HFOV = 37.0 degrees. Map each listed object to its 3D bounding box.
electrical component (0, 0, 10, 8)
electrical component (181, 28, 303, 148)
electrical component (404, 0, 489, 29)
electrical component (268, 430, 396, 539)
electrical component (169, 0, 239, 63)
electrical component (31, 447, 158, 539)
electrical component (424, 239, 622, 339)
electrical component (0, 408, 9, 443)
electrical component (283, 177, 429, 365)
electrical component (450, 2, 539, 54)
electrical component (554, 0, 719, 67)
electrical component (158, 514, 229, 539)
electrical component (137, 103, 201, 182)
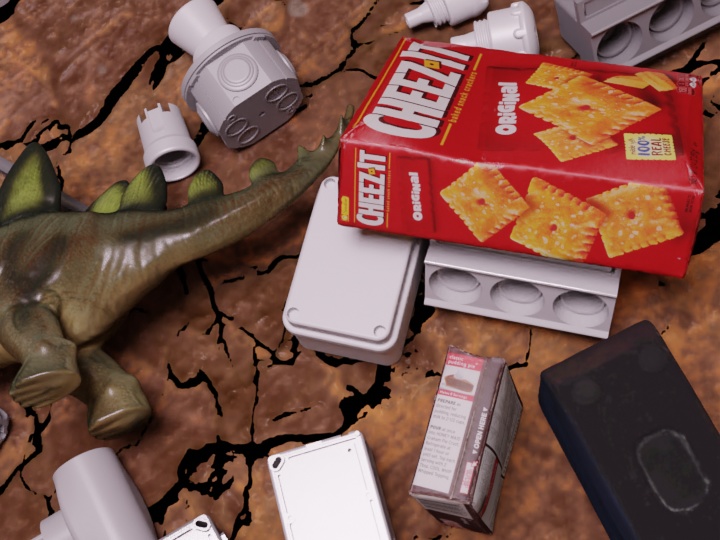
[{"bbox_3d":[-0.308,-0.269,0.870,0.054,0.059,0.095,9,72,11],"label":"electrical component"},{"bbox_3d":[-0.084,-0.131,0.777,0.080,0.080,0.051,-35,74,-5],"label":"electrical component"},{"bbox_3d":[0.063,-0.198,0.803,0.061,0.035,0.035,-24,69,1],"label":"electrical component"},{"bbox_3d":[-0.013,0.158,0.671,0.062,0.061,0.096,-17,69,1],"label":"electrical component"},{"bbox_3d":[-0.111,-0.171,0.814,0.045,0.045,0.055,-39,70,-7],"label":"electrical component"},{"bbox_3d":[-0.181,0.169,0.702,0.079,0.043,0.077,-31,68,-3],"label":"electrical component"},{"bbox_3d":[0.109,-0.003,0.709,0.121,0.078,0.063,10,50,12],"label":"electrical component"},{"bbox_3d":[-0.276,0.102,0.745,0.061,0.035,0.035,21,75,17],"label":"electrical component"},{"bbox_3d":[0.000,0.000,0.729,0.078,0.057,0.113,11,72,12],"label":"electrical component"},{"bbox_3d":[0.098,-0.166,0.782,0.062,0.048,0.048,-9,69,13],"label":"electrical component"},{"bbox_3d":[0.206,-0.192,0.763,0.121,0.078,0.063,-27,47,-2],"label":"electrical component"},{"bbox_3d":[-0.107,0.200,0.674,0.096,0.061,0.061,-29,68,-11],"label":"electrical component"},{"bbox_3d":[-0.143,-0.095,0.794,0.040,0.040,0.046,-22,62,0],"label":"electrical component"}]
